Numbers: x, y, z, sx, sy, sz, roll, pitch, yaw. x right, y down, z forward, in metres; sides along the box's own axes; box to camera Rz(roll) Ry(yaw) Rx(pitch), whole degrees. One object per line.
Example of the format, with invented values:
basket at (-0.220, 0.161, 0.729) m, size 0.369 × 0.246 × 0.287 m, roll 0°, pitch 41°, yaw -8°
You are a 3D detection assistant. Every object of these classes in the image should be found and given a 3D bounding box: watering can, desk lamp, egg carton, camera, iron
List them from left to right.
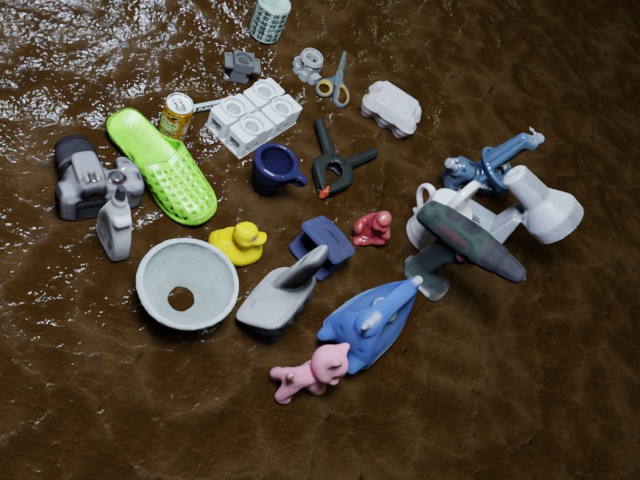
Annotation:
camera at (-0.393, -0.121, 0.992) m, size 0.143 × 0.100 × 0.136 m, roll -15°, pitch 68°, yaw -32°
iron at (0.122, 0.126, 1.057) m, size 0.118 × 0.141 × 0.259 m, roll 48°, pitch 53°, yaw 8°
egg carton at (0.175, -0.320, 1.402) m, size 0.150 × 0.069 × 0.107 m, roll 31°, pitch 52°, yaw -5°
watering can at (0.277, -0.054, 1.207) m, size 0.173 × 0.194 × 0.101 m, roll 33°, pitch 52°, yaw -3°
desk lamp at (0.437, -0.063, 1.276) m, size 0.203 × 0.213 × 0.118 m, roll 31°, pitch 52°, yaw -5°

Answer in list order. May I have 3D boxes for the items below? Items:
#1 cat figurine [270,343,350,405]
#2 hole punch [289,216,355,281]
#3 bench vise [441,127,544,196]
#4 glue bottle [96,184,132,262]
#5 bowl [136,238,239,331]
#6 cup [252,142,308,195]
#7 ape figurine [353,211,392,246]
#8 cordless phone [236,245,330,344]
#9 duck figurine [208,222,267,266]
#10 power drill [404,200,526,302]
cat figurine at (-0.008, 0.217, 0.954) m, size 0.128 × 0.117 × 0.067 m, roll -9°, pitch 65°, yaw -29°
hole punch at (0.010, 0.004, 1.111) m, size 0.108 × 0.091 × 0.101 m, roll 48°, pitch 53°, yaw 8°
bench vise at (0.399, -0.170, 1.320) m, size 0.208 × 0.219 × 0.121 m, roll -14°, pitch 67°, yaw -31°
glue bottle at (-0.327, -0.036, 0.924) m, size 0.037 × 0.173 × 0.078 m, roll -20°, pitch 70°, yaw -33°
bowl at (-0.225, 0.084, 0.961) m, size 0.168 × 0.074 × 0.167 m, roll 12°, pitch 56°, yaw -18°
cup at (-0.087, -0.126, 1.143) m, size 0.118 × 0.095 × 0.092 m, roll 31°, pitch 52°, yaw -5°
ape figurine at (0.115, -0.029, 1.180) m, size 0.078 × 0.092 × 0.076 m, roll 35°, pitch 52°, yaw -1°
cordless phone at (-0.057, 0.083, 0.971) m, size 0.094 × 0.185 × 0.148 m, roll 36°, pitch 52°, yaw -1°
duck figurine at (-0.147, -0.002, 1.044) m, size 0.105 × 0.086 × 0.077 m, roll 10°, pitch 57°, yaw -19°
power drill at (0.266, 0.036, 1.137) m, size 0.229 × 0.208 × 0.076 m, roll 44°, pitch 53°, yaw 6°
